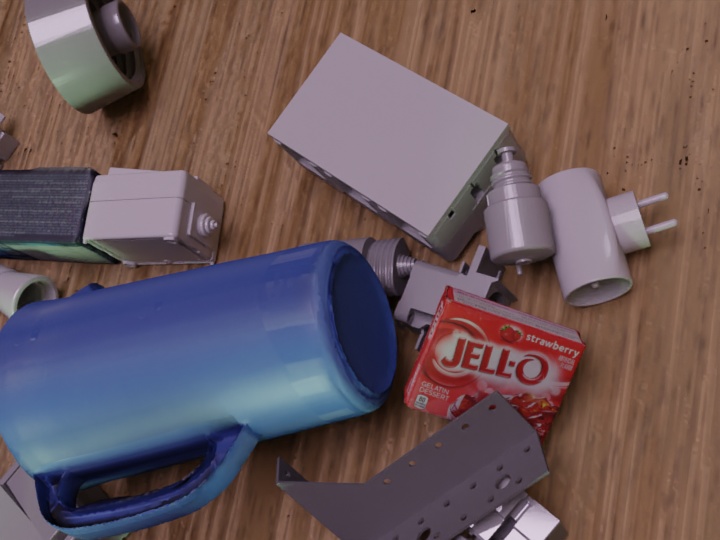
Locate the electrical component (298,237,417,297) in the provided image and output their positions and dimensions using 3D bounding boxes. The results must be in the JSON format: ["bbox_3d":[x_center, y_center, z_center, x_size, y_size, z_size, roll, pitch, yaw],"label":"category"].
[{"bbox_3d":[0.000,0.000,0.730,0.081,0.043,0.043,-5,70,22],"label":"electrical component"}]

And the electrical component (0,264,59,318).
[{"bbox_3d":[-0.276,0.017,0.846,0.065,0.044,0.044,18,80,32],"label":"electrical component"}]

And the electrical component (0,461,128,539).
[{"bbox_3d":[-0.212,0.178,0.749,0.096,0.061,0.061,40,90,29],"label":"electrical component"}]

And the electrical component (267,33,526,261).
[{"bbox_3d":[0.026,-0.084,0.738,0.150,0.062,0.089,35,88,29],"label":"electrical component"}]

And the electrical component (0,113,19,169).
[{"bbox_3d":[-0.328,-0.109,0.905,0.048,0.055,0.066,34,87,29],"label":"electrical component"}]

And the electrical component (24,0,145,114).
[{"bbox_3d":[-0.210,-0.185,0.854,0.060,0.108,0.108,-19,65,10],"label":"electrical component"}]

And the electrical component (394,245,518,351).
[{"bbox_3d":[0.060,0.025,0.696,0.064,0.042,0.081,18,79,29],"label":"electrical component"}]

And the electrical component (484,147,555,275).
[{"bbox_3d":[0.097,-0.038,0.668,0.040,0.040,0.078,-12,74,19],"label":"electrical component"}]

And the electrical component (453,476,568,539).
[{"bbox_3d":[0.086,0.159,0.635,0.066,0.048,0.055,38,82,29],"label":"electrical component"}]

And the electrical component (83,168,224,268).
[{"bbox_3d":[-0.146,-0.041,0.798,0.096,0.062,0.061,-1,71,23],"label":"electrical component"}]

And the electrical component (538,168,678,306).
[{"bbox_3d":[0.156,-0.026,0.672,0.079,0.043,0.077,-18,65,16],"label":"electrical component"}]
